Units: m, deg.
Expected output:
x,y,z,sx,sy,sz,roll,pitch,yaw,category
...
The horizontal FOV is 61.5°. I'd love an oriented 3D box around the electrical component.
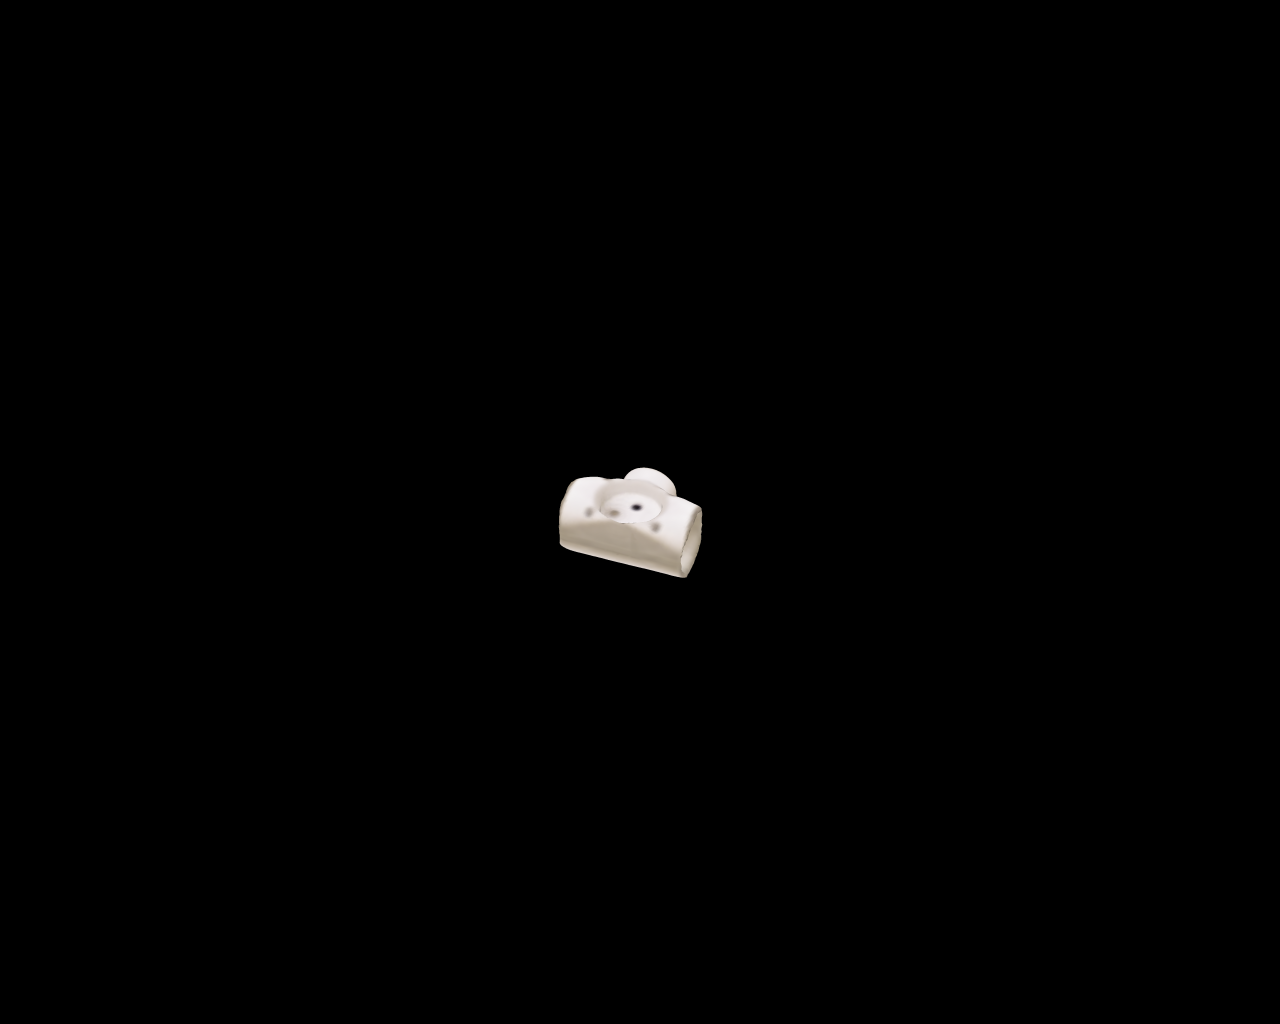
x,y,z,sx,sy,sz,roll,pitch,yaw,category
0.001,-0.003,0.650,0.077,0.044,0.079,14,44,15,electrical component
